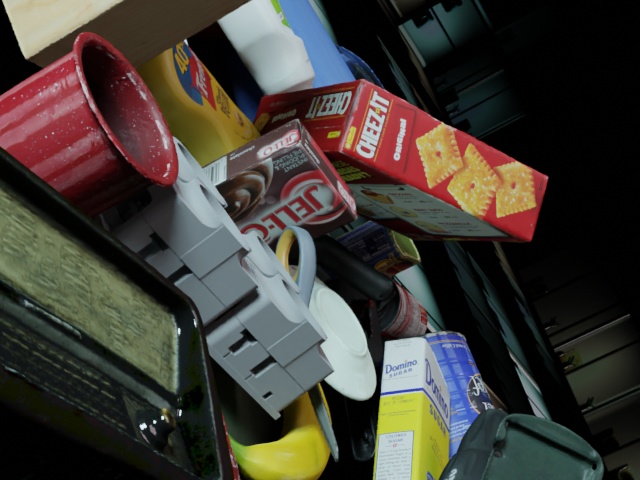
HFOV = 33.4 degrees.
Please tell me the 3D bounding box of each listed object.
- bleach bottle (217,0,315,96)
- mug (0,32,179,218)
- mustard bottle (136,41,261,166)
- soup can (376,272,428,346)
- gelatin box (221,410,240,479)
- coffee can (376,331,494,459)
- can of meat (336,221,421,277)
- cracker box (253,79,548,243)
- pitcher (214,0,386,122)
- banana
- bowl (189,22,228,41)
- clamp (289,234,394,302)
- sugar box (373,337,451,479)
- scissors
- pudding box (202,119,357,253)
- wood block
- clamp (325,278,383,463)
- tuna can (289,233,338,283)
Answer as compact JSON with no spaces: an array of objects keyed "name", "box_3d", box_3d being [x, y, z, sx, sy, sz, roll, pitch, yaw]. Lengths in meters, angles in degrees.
[{"name":"bleach bottle","box_3d":[-0.070,-0.218,0.954,0.251,0.068,0.102,61,15,-15]},{"name":"mug","box_3d":[-0.133,-0.054,0.591,0.093,0.081,0.117,62,14,-1]},{"name":"mustard bottle","box_3d":[-0.115,-0.122,0.847,0.191,0.058,0.096,51,19,-37]},{"name":"soup can","box_3d":[0.068,0.077,1.120,0.102,0.068,0.068,36,29,-62]},{"name":"gelatin box","box_3d":[-0.074,0.120,0.585,0.073,0.030,0.089,43,23,-54]},{"name":"coffee can","box_3d":[0.122,0.176,1.054,0.102,0.103,0.140,41,25,-57]},{"name":"can of meat","box_3d":[0.054,0.016,1.153,0.057,0.084,0.102,65,14,15]},{"name":"cracker box","box_3d":[0.064,-0.064,0.932,0.213,0.164,0.072,24,78,-31]},{"name":"pitcher","box_3d":[-0.024,-0.170,1.117,0.149,0.145,0.243,39,23,-60]},{"name":"banana","box_3d":[-0.019,0.135,0.749,0.069,0.037,0.197,63,13,0]},{"name":"bowl","box_3d":[-0.137,-0.249,1.019,0.162,0.055,0.162,57,14,-24]},{"name":"clamp","box_3d":[-0.006,0.001,0.935,0.171,0.039,0.120,11,30,-51]},{"name":"sugar box","box_3d":[0.082,0.178,0.919,0.176,0.048,0.093,-78,152,-45]},{"name":"scissors","box_3d":[-0.009,0.061,0.771,0.016,0.096,0.202,12,21,-29]},{"name":"pudding box","box_3d":[-0.040,-0.032,0.828,0.090,0.114,0.039,51,24,-37]},{"name":"wood block","box_3d":[-0.103,-0.195,0.711,0.090,0.206,0.090,66,14,14]},{"name":"clamp","box_3d":[0.026,0.100,0.976,0.164,0.036,0.209,63,19,-4]},{"name":"tuna can","box_3d":[-0.013,0.005,1.034,0.086,0.034,0.086,56,15,-24]}]
